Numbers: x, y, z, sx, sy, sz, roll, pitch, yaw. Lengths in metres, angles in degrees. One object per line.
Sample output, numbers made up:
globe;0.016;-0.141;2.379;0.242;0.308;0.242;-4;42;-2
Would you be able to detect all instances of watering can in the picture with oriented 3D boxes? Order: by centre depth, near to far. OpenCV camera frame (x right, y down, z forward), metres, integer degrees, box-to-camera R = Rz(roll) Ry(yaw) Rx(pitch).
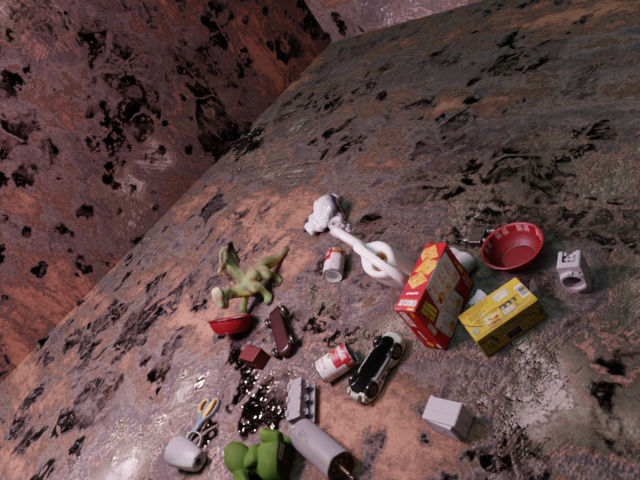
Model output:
watering can;0.177;0.057;1.477;0.104;0.222;0.352;-57;30;5

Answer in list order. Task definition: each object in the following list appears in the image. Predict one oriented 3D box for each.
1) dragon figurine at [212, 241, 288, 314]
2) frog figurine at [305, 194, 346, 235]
dragon figurine;-0.260;0.102;1.848;0.121;0.239;0.420;-15;36;36
frog figurine;0.006;-0.099;1.960;0.159;0.120;0.140;-24;51;3
